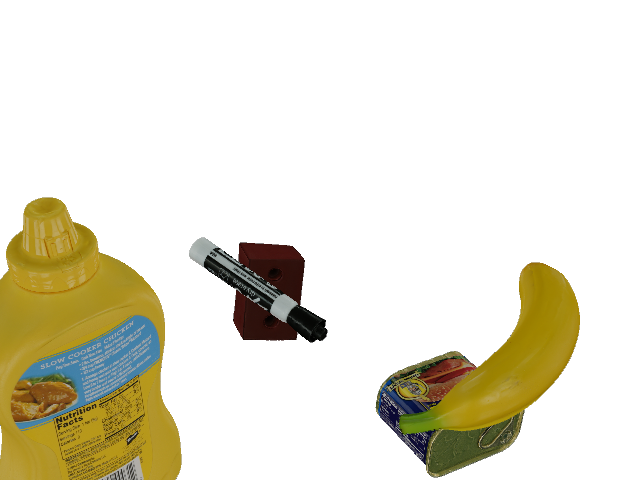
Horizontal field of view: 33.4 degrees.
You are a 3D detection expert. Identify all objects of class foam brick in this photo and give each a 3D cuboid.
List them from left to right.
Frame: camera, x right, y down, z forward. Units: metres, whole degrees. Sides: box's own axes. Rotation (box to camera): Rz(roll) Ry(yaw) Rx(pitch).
[{"bbox_3d":[-0.048,0.046,0.972,0.053,0.078,0.051,2,14,-15],"label":"foam brick"}]

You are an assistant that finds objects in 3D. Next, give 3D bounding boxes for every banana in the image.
[{"bbox_3d":[0.122,0.062,0.656,0.070,0.037,0.197,13,32,30],"label":"banana"}]

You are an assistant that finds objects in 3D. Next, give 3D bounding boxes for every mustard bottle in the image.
[{"bbox_3d":[-0.121,0.063,0.525,0.096,0.192,0.058,-25,42,-30],"label":"mustard bottle"}]

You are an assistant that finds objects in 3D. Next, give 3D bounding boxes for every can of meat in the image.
[{"bbox_3d":[0.111,0.148,0.931,0.101,0.057,0.084,-15,36,-28],"label":"can of meat"}]

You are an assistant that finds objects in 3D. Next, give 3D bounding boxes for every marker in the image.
[{"bbox_3d":[-0.044,0.036,0.759,0.121,0.020,0.020,33,14,23],"label":"marker"}]
